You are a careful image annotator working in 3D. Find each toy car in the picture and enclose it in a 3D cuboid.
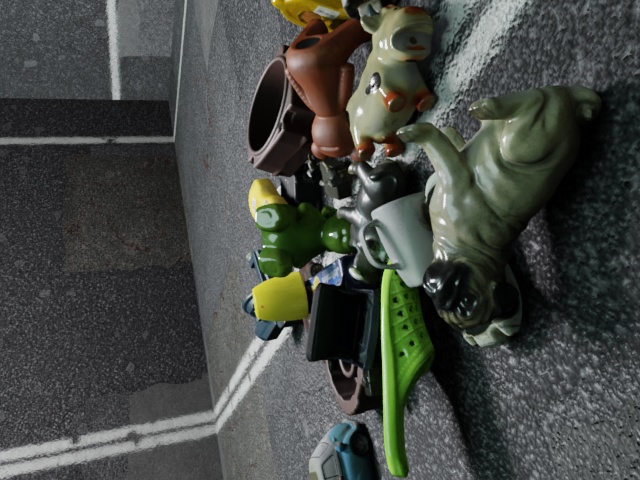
[{"bbox_3d":[0.160,0.015,0.577,0.073,0.056,0.201,-41,58,57],"label":"toy car"},{"bbox_3d":[-0.010,0.141,1.058,0.089,0.053,0.202,143,121,-62],"label":"toy car"},{"bbox_3d":[0.033,0.399,0.928,0.109,0.103,0.161,127,136,-61],"label":"toy car"}]

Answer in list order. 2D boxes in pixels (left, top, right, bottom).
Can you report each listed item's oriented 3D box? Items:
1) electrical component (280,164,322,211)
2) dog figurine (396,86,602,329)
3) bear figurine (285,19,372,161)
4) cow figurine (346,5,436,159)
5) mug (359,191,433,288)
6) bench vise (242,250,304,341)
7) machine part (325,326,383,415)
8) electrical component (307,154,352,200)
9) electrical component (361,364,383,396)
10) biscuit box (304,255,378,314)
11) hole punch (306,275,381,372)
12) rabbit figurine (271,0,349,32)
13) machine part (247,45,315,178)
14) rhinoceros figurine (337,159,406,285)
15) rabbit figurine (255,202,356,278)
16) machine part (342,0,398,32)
[{"bbox_3d":[-0.044,-0.098,1.087,0.134,0.058,0.114,-166,75,-68],"label":"electrical component"},{"bbox_3d":[0.167,-0.024,0.474,0.172,0.121,0.190,-14,89,43],"label":"dog figurine"},{"bbox_3d":[0.027,-0.224,0.827,0.120,0.132,0.195,9,141,38],"label":"bear figurine"},{"bbox_3d":[0.089,-0.208,0.685,0.194,0.085,0.127,117,137,-55],"label":"cow figurine"},{"bbox_3d":[0.108,0.005,0.652,0.107,0.109,0.081,69,158,7],"label":"mug"},{"bbox_3d":[-0.114,0.109,1.228,0.241,0.129,0.223,63,151,32],"label":"bench vise"},{"bbox_3d":[0.058,0.191,0.882,0.179,0.056,0.179,177,90,-69],"label":"machine part"},{"bbox_3d":[0.016,-0.108,0.914,0.102,0.045,0.078,41,145,52],"label":"electrical component"},{"bbox_3d":[0.091,0.202,0.782,0.021,0.063,0.094,162,102,-69],"label":"electrical component"},{"bbox_3d":[0.030,0.079,0.921,0.202,0.063,0.059,136,126,-65],"label":"biscuit box"},{"bbox_3d":[0.045,0.118,0.742,0.115,0.092,0.142,22,-108,-70],"label":"hole punch"},{"bbox_3d":[-0.010,-0.426,0.834,0.122,0.162,0.173,-172,96,-81],"label":"rabbit figurine"},{"bbox_3d":[-0.064,-0.235,0.991,0.201,0.087,0.201,-37,47,51],"label":"machine part"},{"bbox_3d":[0.080,-0.025,0.764,0.112,0.073,0.190,51,142,46],"label":"rhinoceros figurine"},{"bbox_3d":[-0.002,-0.003,0.895,0.159,0.170,0.121,-14,-76,-69],"label":"rabbit figurine"},{"bbox_3d":[0.054,-0.393,0.739,0.079,0.079,0.243,130,132,-62],"label":"machine part"}]
